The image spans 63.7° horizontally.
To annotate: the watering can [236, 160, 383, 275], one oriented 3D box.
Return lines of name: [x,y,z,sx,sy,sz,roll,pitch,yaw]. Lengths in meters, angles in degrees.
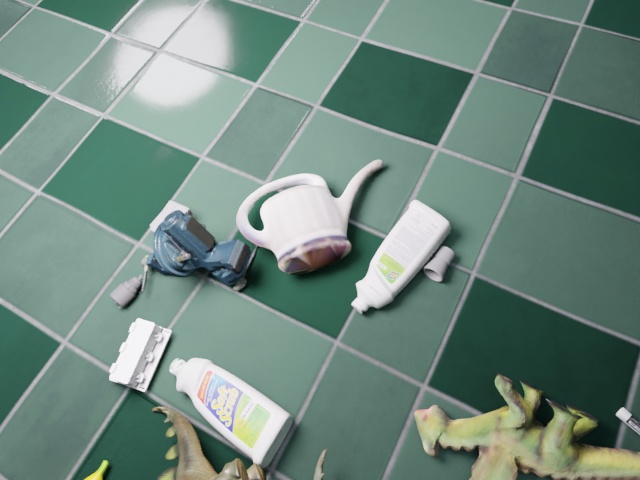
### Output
watering can: [0.003,-0.054,1.078,0.348,0.102,0.229,-17,62,-9]

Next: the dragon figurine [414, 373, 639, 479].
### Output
dragon figurine: [0.347,0.371,0.832,0.413,0.121,0.243,28,86,21]
